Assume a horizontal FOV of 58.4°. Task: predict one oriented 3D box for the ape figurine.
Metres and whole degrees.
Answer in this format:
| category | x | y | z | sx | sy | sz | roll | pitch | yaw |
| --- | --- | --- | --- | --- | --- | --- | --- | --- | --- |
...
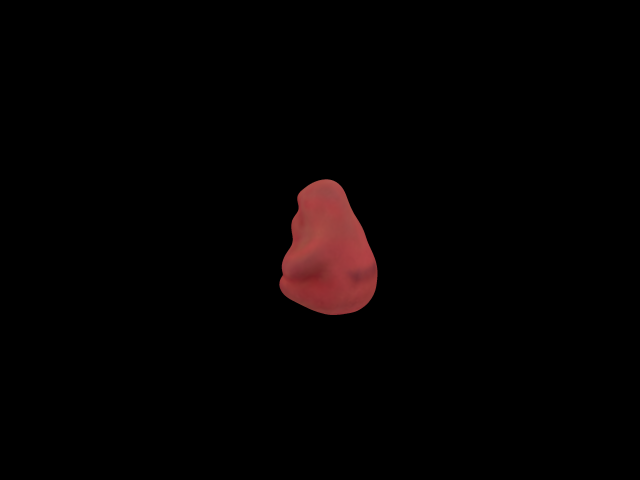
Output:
| category | x | y | z | sx | sy | sz | roll | pitch | yaw |
| --- | --- | --- | --- | --- | --- | --- | --- | --- | --- |
| ape figurine | 0.004 | 0.001 | 0.400 | 0.078 | 0.092 | 0.075 | -21 | 31 | -40 |
